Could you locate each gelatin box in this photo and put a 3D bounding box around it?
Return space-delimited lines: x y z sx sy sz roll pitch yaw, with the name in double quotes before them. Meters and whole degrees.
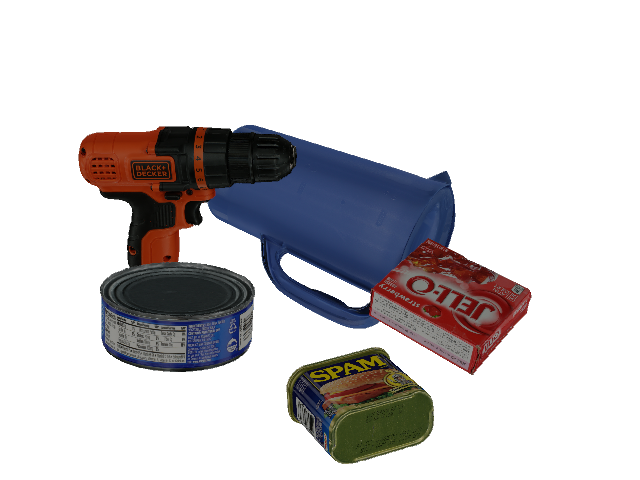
"gelatin box" 0.090 0.043 0.746 0.089 0.030 0.073 29 46 25

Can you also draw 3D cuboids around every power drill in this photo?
"power drill" -0.109 -0.010 0.932 0.184 0.188 0.057 1 27 6

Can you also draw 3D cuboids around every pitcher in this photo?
"pitcher" 0.003 -0.024 1.087 0.243 0.145 0.149 22 27 23

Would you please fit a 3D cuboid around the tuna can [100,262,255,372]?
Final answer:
"tuna can" -0.080 0.042 0.598 0.086 0.034 0.086 3 18 -1

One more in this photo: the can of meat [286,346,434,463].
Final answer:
"can of meat" 0.034 0.140 0.906 0.102 0.057 0.084 -12 24 -23
